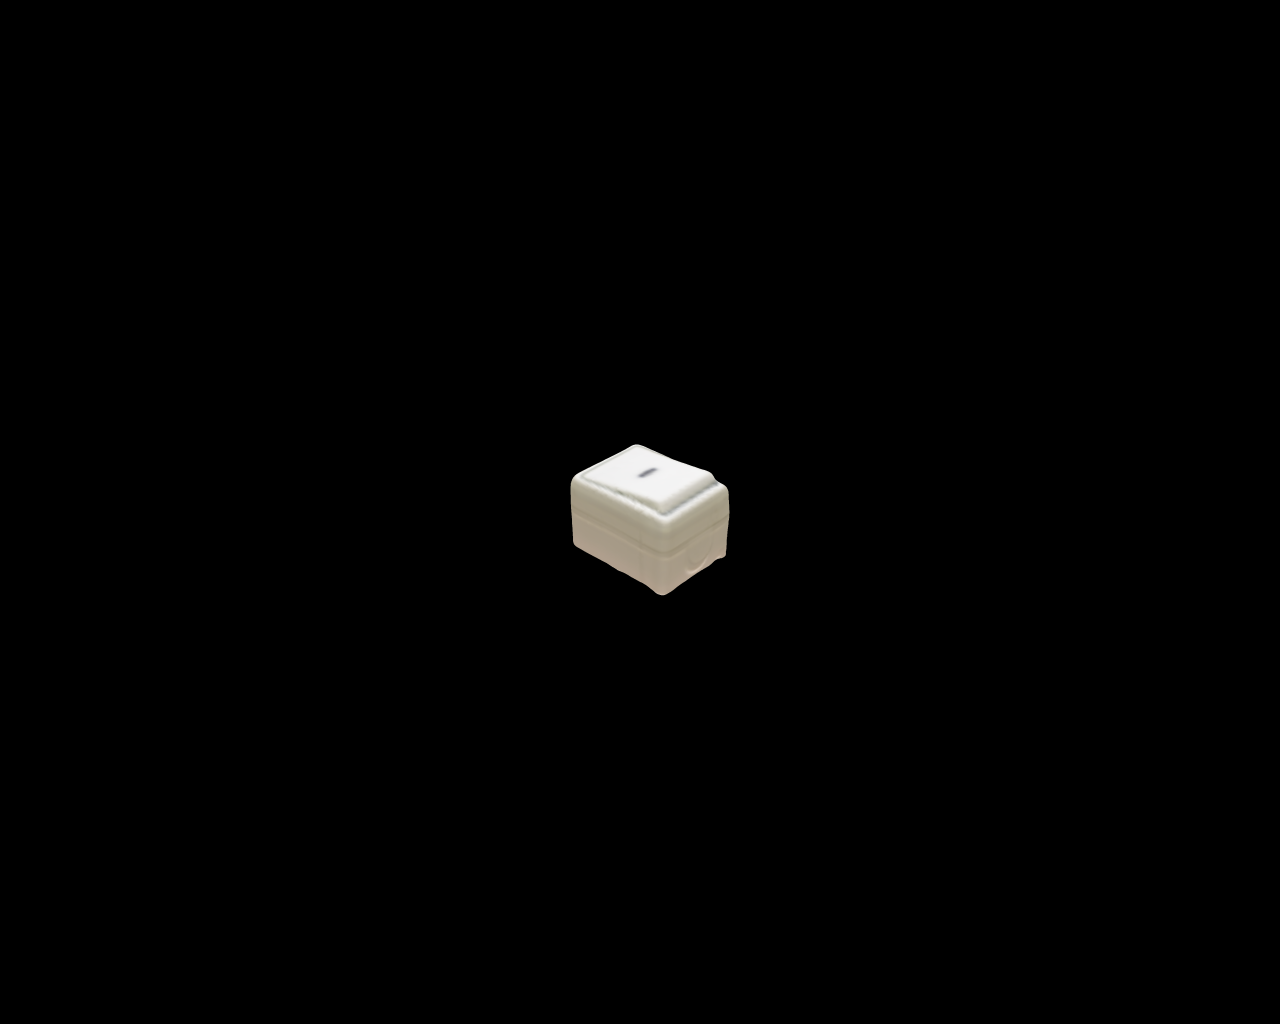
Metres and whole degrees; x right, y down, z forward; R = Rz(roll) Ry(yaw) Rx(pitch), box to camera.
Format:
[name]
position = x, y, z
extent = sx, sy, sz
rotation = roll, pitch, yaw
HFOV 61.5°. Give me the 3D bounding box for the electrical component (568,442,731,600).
[electrical component]
position = 0.001, -0.003, 0.650
extent = 0.096, 0.061, 0.062
rotation = 27, 42, 36
